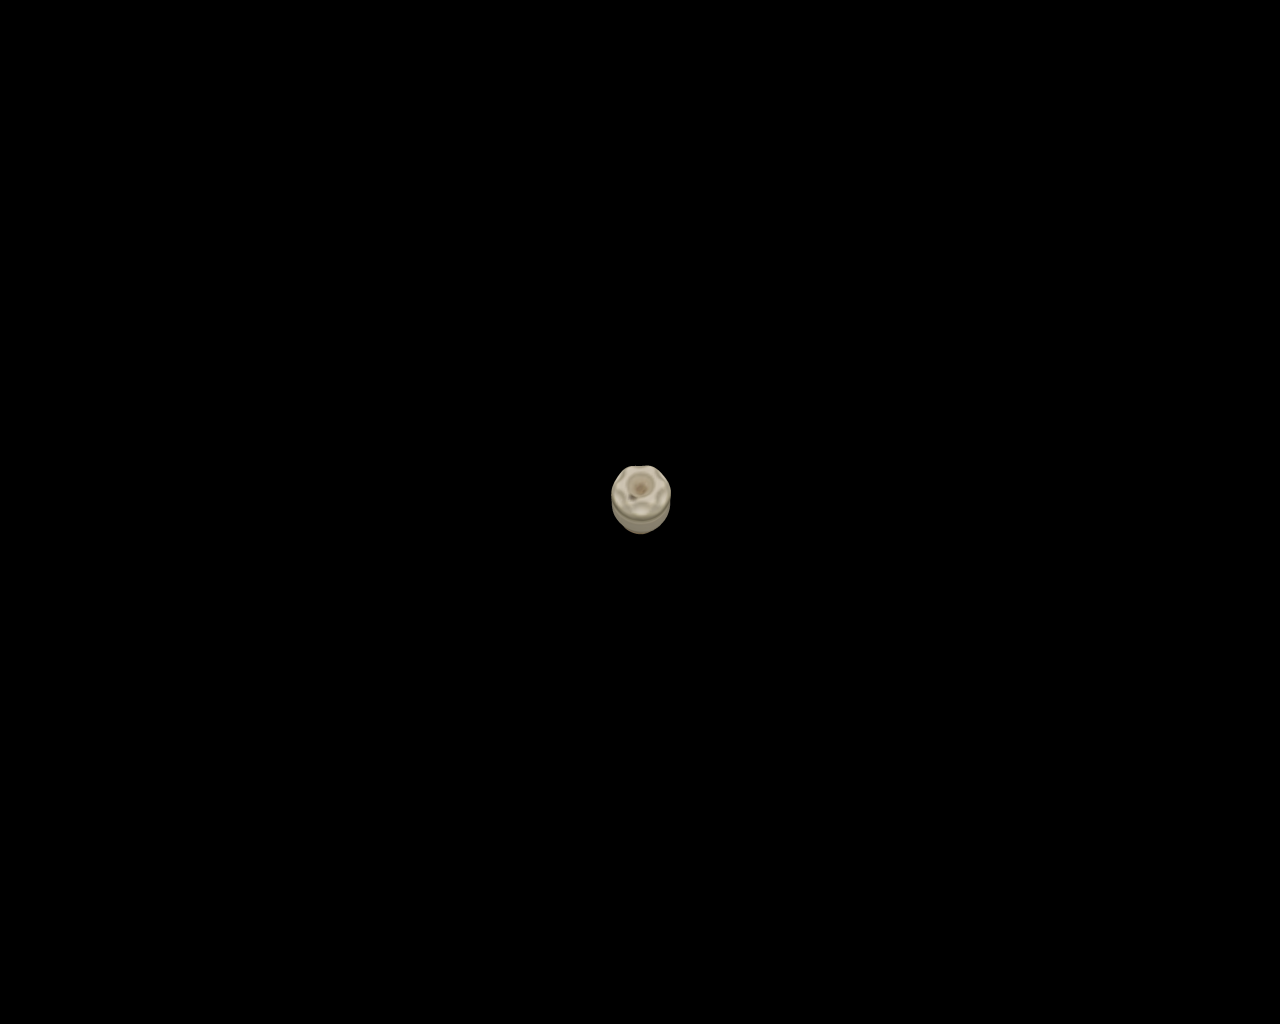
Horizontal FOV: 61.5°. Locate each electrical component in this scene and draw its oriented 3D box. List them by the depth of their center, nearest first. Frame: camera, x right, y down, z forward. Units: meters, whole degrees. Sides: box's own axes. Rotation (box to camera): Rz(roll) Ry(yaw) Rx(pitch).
[{"bbox_3d":[0.001,-0.003,0.650,0.035,0.035,0.061,0,-27,0],"label":"electrical component"}]
